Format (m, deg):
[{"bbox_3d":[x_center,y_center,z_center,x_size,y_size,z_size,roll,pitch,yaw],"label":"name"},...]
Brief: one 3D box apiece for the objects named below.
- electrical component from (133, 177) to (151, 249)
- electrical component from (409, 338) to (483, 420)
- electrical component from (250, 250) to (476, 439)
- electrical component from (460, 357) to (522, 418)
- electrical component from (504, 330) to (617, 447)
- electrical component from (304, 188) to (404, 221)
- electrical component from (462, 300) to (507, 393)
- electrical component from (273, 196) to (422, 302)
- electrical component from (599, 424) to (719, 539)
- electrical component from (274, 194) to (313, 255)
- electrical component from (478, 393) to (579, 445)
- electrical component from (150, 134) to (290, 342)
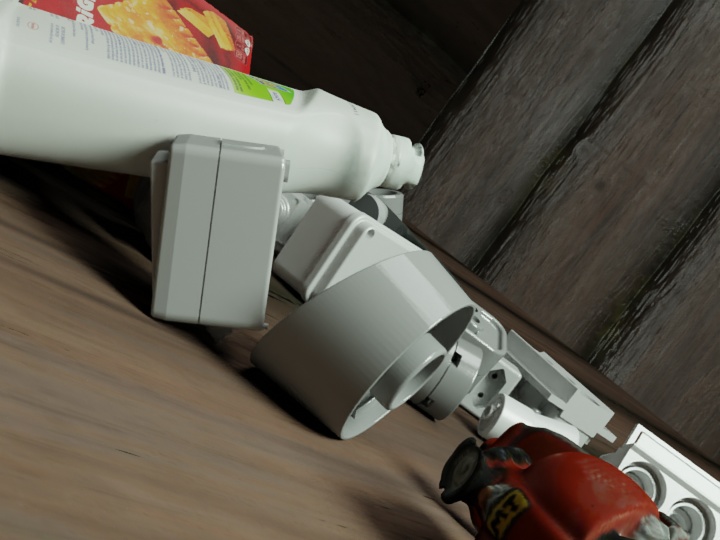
[{"bbox_3d":[-0.095,-0.031,0.614,0.078,0.058,0.057,30,11,-45],"label":"electrical component"},{"bbox_3d":[0.046,0.063,0.707,0.047,0.055,0.055,32,6,-8],"label":"electrical component"},{"bbox_3d":[0.005,0.032,0.515,0.064,0.099,0.099,45,8,16],"label":"electrical component"},{"bbox_3d":[0.080,0.073,0.859,0.083,0.047,0.075,36,5,1],"label":"electrical component"},{"bbox_3d":[0.150,0.108,0.908,0.079,0.063,0.121,34,6,-26],"label":"electrical component"},{"bbox_3d":[-0.019,-0.038,1.053,0.138,0.073,0.052,-6,16,-37],"label":"electrical component"},{"bbox_3d":[0.052,0.046,0.783,0.095,0.059,0.053,37,23,-8],"label":"electrical component"},{"bbox_3d":[0.000,0.000,0.824,0.057,0.078,0.113,37,5,40],"label":"electrical component"},{"bbox_3d":[0.215,0.175,0.738,0.121,0.078,0.063,36,-16,1],"label":"electrical component"},{"bbox_3d":[-0.070,-0.047,0.922,0.080,0.051,0.080,36,6,-4],"label":"electrical component"},{"bbox_3d":[0.117,0.116,0.767,0.065,0.044,0.044,30,7,-11],"label":"electrical component"},{"bbox_3d":[-0.071,-0.013,0.508,0.061,0.096,0.061,7,11,-8],"label":"electrical component"}]
